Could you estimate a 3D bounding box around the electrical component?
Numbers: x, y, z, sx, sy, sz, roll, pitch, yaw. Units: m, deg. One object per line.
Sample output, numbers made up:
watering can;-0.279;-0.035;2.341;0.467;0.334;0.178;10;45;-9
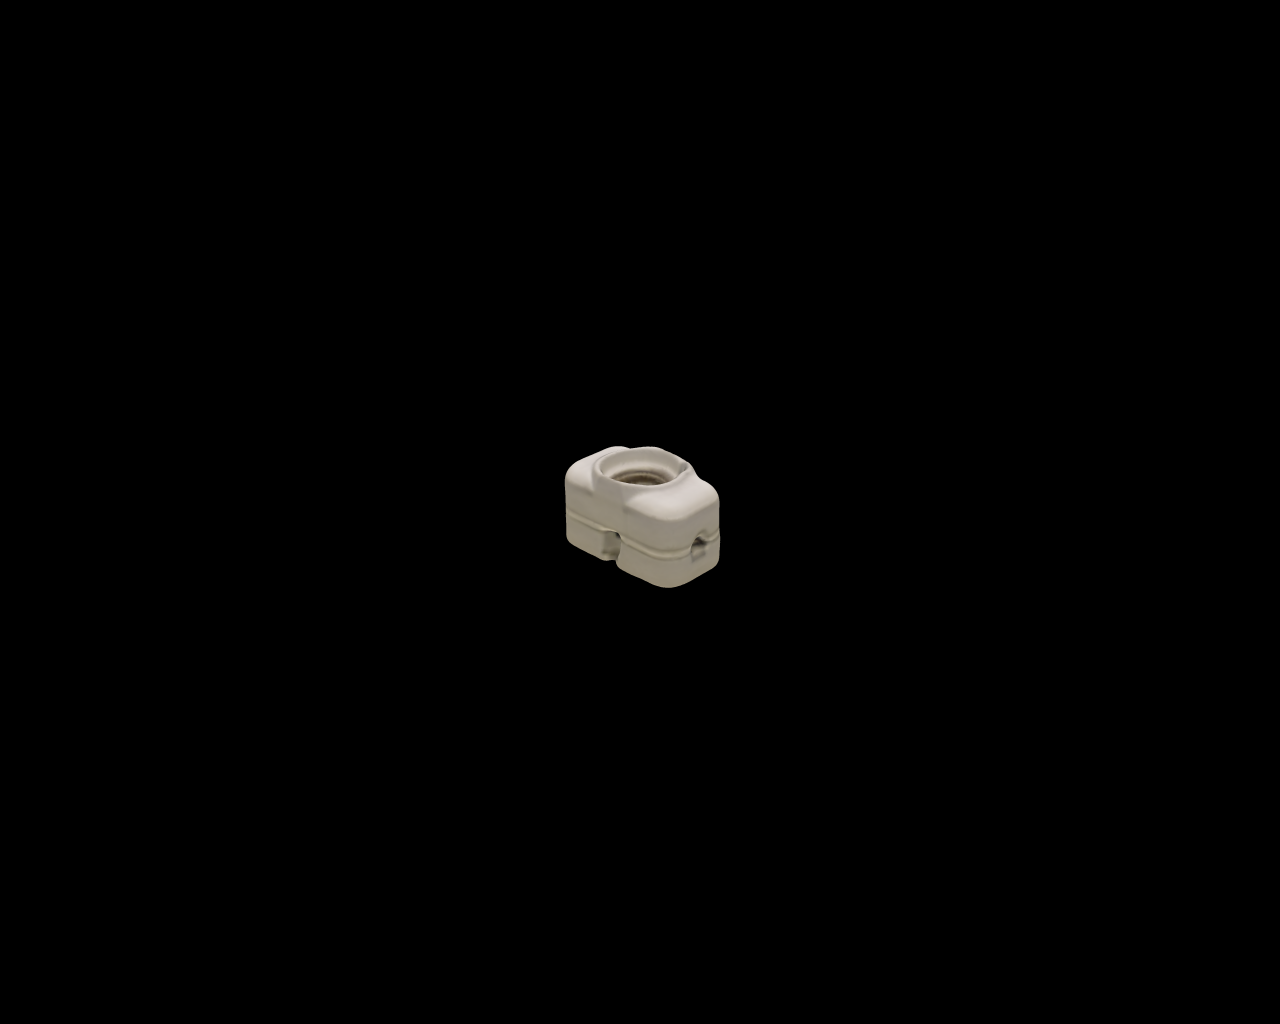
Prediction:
electrical component;0.001;-0.003;0.650;0.095;0.059;0.054;25;37;38
